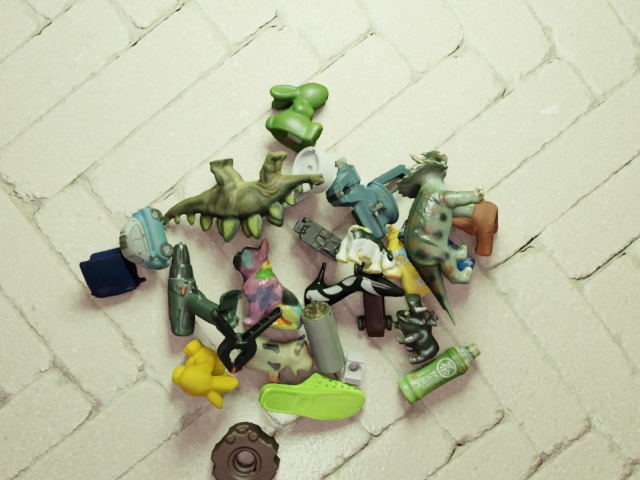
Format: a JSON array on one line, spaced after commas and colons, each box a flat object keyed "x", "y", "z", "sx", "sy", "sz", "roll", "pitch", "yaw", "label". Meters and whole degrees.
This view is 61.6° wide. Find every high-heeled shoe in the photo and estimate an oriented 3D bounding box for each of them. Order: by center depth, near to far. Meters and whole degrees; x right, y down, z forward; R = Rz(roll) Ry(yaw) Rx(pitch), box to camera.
[{"x": 0.076, "y": 0.146, "z": 1.309, "sx": 0.249, "sy": 0.086, "sz": 0.145, "roll": 17, "pitch": 101, "yaw": 24, "label": "high-heeled shoe"}]

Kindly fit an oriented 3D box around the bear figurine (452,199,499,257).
[{"x": 0.337, "y": -0.049, "z": 1.335, "sx": 0.196, "sy": 0.120, "sz": 0.131, "roll": 6, "pitch": 138, "yaw": 23, "label": "bear figurine"}]

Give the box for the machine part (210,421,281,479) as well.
[{"x": -0.190, "y": 0.559, "z": 1.369, "sx": 0.179, "sy": 0.056, "sz": 0.179, "roll": 0, "pitch": 94, "yaw": -2, "label": "machine part"}]

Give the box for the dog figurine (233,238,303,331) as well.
[{"x": -0.123, "y": 0.106, "z": 1.324, "sx": 0.192, "sy": 0.108, "sz": 0.219, "roll": 6, "pitch": 90, "yaw": -1, "label": "dog figurine"}]

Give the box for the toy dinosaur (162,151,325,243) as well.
[{"x": -0.203, "y": -0.096, "z": 1.266, "sx": 0.472, "sy": 0.105, "sz": 0.198, "roll": -5, "pitch": 97, "yaw": 23, "label": "toy dinosaur"}]

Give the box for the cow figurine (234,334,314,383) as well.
[{"x": -0.110, "y": 0.286, "z": 1.346, "sx": 0.195, "sy": 0.085, "sz": 0.127, "roll": 17, "pitch": 94, "yaw": 2, "label": "cow figurine"}]

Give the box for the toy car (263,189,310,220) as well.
[{"x": -0.122, "y": -0.100, "z": 1.337, "sx": 0.202, "sy": 0.056, "sz": 0.073, "roll": -25, "pitch": 93, "yaw": -1, "label": "toy car"}]

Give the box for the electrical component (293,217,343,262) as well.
[{"x": -0.003, "y": -0.004, "z": 1.316, "sx": 0.134, "sy": 0.115, "sz": 0.058, "roll": 32, "pitch": 87, "yaw": -3, "label": "electrical component"}]

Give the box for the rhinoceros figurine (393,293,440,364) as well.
[{"x": 0.242, "y": 0.220, "z": 1.326, "sx": 0.112, "sy": 0.073, "sz": 0.190, "roll": -17, "pitch": 114, "yaw": 10, "label": "rhinoceros figurine"}]

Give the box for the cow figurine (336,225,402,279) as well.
[{"x": 0.127, "y": 0.031, "z": 1.263, "sx": 0.167, "sy": 0.068, "sz": 0.098, "roll": 23, "pitch": 75, "yaw": -26, "label": "cow figurine"}]

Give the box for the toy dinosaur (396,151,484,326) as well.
[{"x": 0.253, "y": -0.020, "z": 1.213, "sx": 0.192, "sy": 0.131, "sz": 0.404, "roll": 9, "pitch": 86, "yaw": 6, "label": "toy dinosaur"}]

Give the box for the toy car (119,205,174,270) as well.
[{"x": -0.427, "y": 0.001, "z": 1.293, "sx": 0.109, "sy": 0.103, "sz": 0.161, "roll": -10, "pitch": 96, "yaw": 43, "label": "toy car"}]

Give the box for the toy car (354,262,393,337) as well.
[{"x": 0.136, "y": 0.144, "z": 1.357, "sx": 0.089, "sy": 0.053, "sz": 0.202, "roll": -5, "pitch": 94, "yaw": 14, "label": "toy car"}]

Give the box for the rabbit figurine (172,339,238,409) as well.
[{"x": -0.288, "y": 0.338, "z": 1.297, "sx": 0.162, "sy": 0.173, "sz": 0.122, "roll": 38, "pitch": 87, "yaw": 1, "label": "rabbit figurine"}]

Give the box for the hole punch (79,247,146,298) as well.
[{"x": -0.516, "y": 0.083, "z": 1.322, "sx": 0.142, "sy": 0.092, "sz": 0.115, "roll": -15, "pitch": 97, "yaw": -4, "label": "hole punch"}]

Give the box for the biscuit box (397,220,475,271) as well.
[{"x": 0.288, "y": 0.023, "z": 1.320, "sx": 0.202, "sy": 0.063, "sz": 0.059, "roll": 35, "pitch": 64, "yaw": -15, "label": "biscuit box"}]

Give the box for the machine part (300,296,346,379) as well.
[{"x": 0.009, "y": 0.240, "z": 1.318, "sx": 0.079, "sy": 0.079, "sz": 0.242, "roll": -17, "pitch": 117, "yaw": -1, "label": "machine part"}]

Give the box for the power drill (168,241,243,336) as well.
[{"x": -0.290, "y": 0.132, "z": 1.298, "sx": 0.208, "sy": 0.086, "sz": 0.231, "roll": 12, "pitch": 98, "yaw": 26, "label": "power drill"}]

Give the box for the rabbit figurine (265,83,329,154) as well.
[{"x": -0.050, "y": -0.314, "z": 1.317, "sx": 0.159, "sy": 0.121, "sz": 0.170, "roll": 26, "pitch": 74, "yaw": 4, "label": "rabbit figurine"}]

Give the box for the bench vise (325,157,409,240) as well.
[{"x": 0.139, "y": -0.126, "z": 1.318, "sx": 0.241, "sy": 0.129, "sz": 0.223, "roll": -30, "pitch": 84, "yaw": -20, "label": "bench vise"}]
